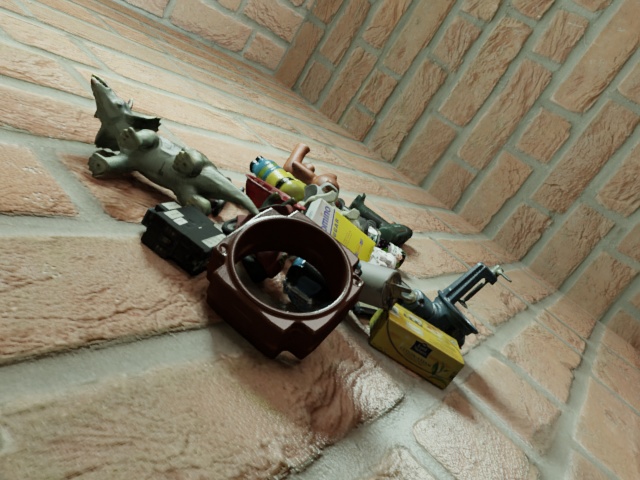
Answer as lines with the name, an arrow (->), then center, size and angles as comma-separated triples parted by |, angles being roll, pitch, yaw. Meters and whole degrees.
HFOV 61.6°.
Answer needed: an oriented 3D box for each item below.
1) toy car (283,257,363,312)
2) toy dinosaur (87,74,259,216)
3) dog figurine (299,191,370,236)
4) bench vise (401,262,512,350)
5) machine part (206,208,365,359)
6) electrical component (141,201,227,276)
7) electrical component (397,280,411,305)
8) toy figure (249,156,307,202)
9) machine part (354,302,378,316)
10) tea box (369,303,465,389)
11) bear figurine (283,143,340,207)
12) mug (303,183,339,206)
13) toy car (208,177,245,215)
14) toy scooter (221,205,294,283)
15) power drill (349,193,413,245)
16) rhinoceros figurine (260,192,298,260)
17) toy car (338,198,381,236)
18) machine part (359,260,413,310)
toy car -> -0.004, 0.077, 0.940 | 0.109, 0.102, 0.162 | 34, 42, 9
toy dinosaur -> -0.272, -0.139, 0.998 | 0.405, 0.131, 0.192 | 32, 19, -5
dog figurine -> 0.035, -0.046, 1.382 | 0.172, 0.121, 0.190 | 40, 4, 12
bench vise -> 0.272, 0.124, 1.117 | 0.223, 0.240, 0.129 | 44, 9, -23
machine part -> -0.051, 0.058, 0.801 | 0.201, 0.087, 0.201 | 38, 47, 14
electrical component -> -0.217, -0.007, 0.867 | 0.134, 0.058, 0.115 | 37, 16, 10
electrical component -> 0.172, 0.118, 1.240 | 0.119, 0.047, 0.075 | 39, 17, 9
toy figure -> -0.115, -0.149, 1.384 | 0.180, 0.082, 0.089 | 43, 16, 22
machine part -> 0.076, 0.109, 1.111 | 0.084, 0.039, 0.139 | 9, 31, -37
tea box -> 0.180, 0.193, 1.017 | 0.169, 0.068, 0.098 | 33, 18, -4
bear figurine -> -0.009, -0.178, 1.521 | 0.196, 0.132, 0.120 | 20, -31, 30
mug -> 0.007, -0.096, 1.430 | 0.107, 0.109, 0.081 | 37, 6, -37
toy car -> -0.219, -0.109, 1.143 | 0.089, 0.053, 0.202 | 31, 18, 1
toy scooter -> -0.092, -0.007, 0.962 | 0.184, 0.135, 0.075 | 50, -17, 48
power drill -> 0.190, -0.057, 1.700 | 0.207, 0.086, 0.232 | 45, 22, 9
rhinoceros figurine -> -0.078, -0.028, 1.090 | 0.073, 0.112, 0.190 | 56, -10, -32
toy car -> 0.091, -0.064, 1.564 | 0.202, 0.056, 0.073 | 36, 11, 4
machine part -> 0.064, 0.074, 1.018 | 0.244, 0.079, 0.079 | 14, 6, 31
